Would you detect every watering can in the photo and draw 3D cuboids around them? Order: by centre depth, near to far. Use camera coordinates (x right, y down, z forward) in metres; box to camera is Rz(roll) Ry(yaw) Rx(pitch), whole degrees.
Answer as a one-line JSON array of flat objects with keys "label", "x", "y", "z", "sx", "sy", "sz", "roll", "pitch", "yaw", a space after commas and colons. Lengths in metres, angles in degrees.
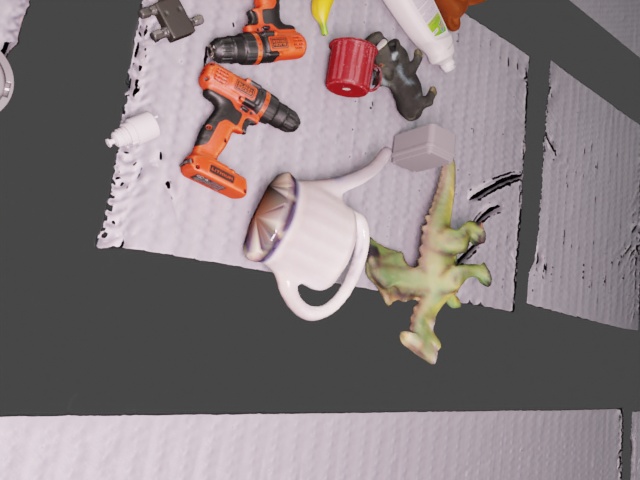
[{"label": "watering can", "x": 0.003, "y": -0.044, "z": 0.871, "sx": 0.222, "sy": 0.103, "sz": 0.352, "roll": 28, "pitch": 72, "yaw": -30}]

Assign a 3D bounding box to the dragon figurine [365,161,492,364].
[{"label": "dragon figurine", "x": 0.201, "y": 0.030, "z": 1.019, "sx": 0.243, "sy": 0.121, "sz": 0.414, "roll": -3, "pitch": 79, "yaw": -27}]
